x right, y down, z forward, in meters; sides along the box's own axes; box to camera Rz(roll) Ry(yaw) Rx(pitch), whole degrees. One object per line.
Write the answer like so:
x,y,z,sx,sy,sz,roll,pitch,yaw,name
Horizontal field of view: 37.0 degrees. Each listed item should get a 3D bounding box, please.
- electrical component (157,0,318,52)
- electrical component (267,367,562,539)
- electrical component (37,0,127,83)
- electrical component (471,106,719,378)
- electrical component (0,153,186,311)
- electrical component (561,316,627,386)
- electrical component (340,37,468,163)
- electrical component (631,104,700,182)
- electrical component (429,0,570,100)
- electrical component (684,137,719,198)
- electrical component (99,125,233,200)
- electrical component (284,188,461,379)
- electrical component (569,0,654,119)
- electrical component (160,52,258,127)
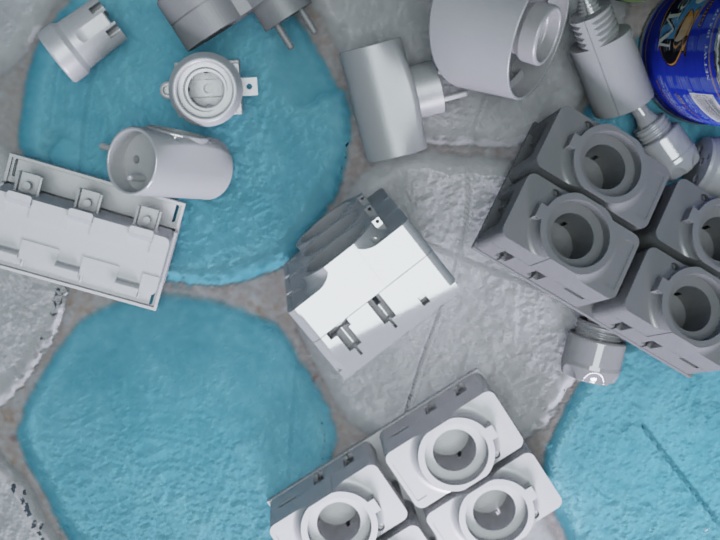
-0.057,-0.183,0.711,0.138,0.052,0.073,-32,102,2,electrical component
0.039,0.171,0.783,0.186,0.060,0.105,-33,102,2,electrical component
-0.184,-0.154,0.715,0.046,0.040,0.040,-37,101,-3,electrical component
0.187,-0.018,0.740,0.186,0.060,0.105,30,75,-9,electrical component
-0.188,-0.023,0.727,0.121,0.063,0.078,16,100,-7,electrical component
0.172,0.049,0.779,0.043,0.043,0.062,11,99,-6,electrical component
0.034,-0.121,0.735,0.079,0.043,0.077,-15,102,-2,electrical component
0.210,-0.094,0.758,0.035,0.035,0.061,-37,99,3,electrical component
0.095,-0.163,0.707,0.064,0.099,0.099,24,100,24,electrical component
0.265,-0.067,0.763,0.055,0.045,0.045,17,99,-7,electrical component
-0.139,-0.075,0.720,0.079,0.077,0.044,18,100,30,electrical component
0.000,0.000,0.701,0.089,0.150,0.061,-38,102,3,electrical component
0.167,-0.149,0.733,0.043,0.043,0.081,-26,111,1,electrical component
-0.102,-0.121,0.718,0.066,0.055,0.048,-3,101,-4,electrical component
